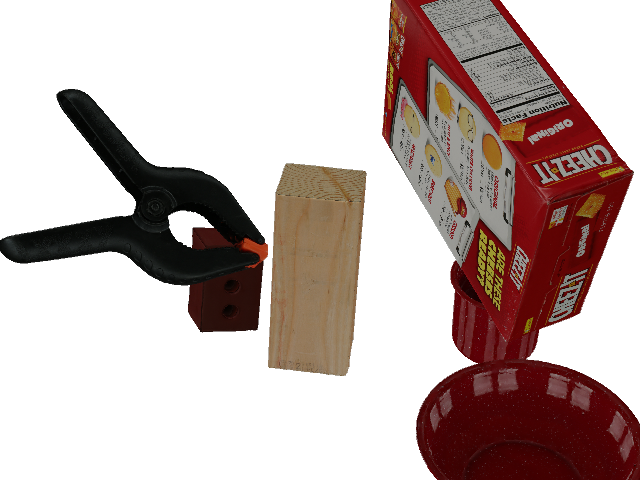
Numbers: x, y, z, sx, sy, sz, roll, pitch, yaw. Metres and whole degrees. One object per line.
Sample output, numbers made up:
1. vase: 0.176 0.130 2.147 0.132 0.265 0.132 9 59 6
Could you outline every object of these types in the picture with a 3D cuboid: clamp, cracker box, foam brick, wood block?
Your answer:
1. clamp: -0.115 -0.029 0.704 0.171 0.120 0.039 13 -9 -18
2. cracker box: 0.119 -0.063 0.750 0.072 0.214 0.164 -20 -33 -13
3. foam brick: -0.081 0.032 0.908 0.053 0.078 0.051 -1 15 -19
4. wood block: -0.004 0.032 1.152 0.090 0.206 0.090 6 25 4

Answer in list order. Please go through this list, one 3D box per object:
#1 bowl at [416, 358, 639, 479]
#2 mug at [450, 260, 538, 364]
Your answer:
1. bowl: 0.149 0.158 0.772 0.162 0.055 0.162 -1 35 0
2. mug: 0.162 0.056 1.007 0.093 0.081 0.117 -10 40 -11
